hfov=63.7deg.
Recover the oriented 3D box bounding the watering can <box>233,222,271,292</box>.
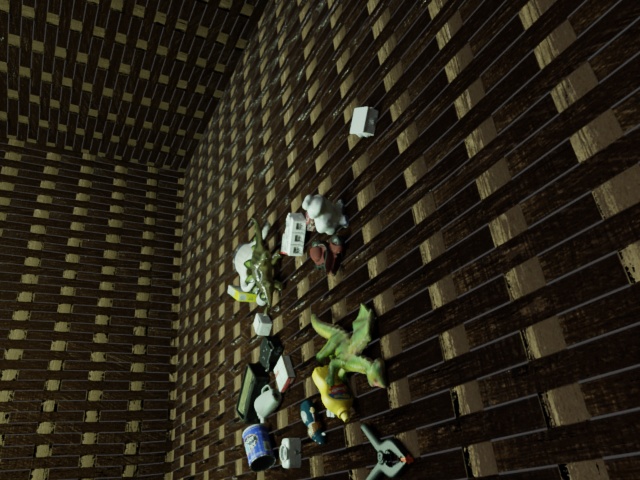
[{"bbox_3d":[-0.315,0.066,2.418,0.226,0.103,0.346,25,99,59],"label":"watering can"}]

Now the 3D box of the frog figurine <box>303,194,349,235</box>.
[{"bbox_3d":[0.005,-0.090,1.779,0.121,0.159,0.139,-32,54,58],"label":"frog figurine"}]

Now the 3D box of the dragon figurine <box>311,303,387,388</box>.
[{"bbox_3d":[0.092,0.299,1.580,0.240,0.121,0.419,-49,38,18],"label":"dragon figurine"}]
